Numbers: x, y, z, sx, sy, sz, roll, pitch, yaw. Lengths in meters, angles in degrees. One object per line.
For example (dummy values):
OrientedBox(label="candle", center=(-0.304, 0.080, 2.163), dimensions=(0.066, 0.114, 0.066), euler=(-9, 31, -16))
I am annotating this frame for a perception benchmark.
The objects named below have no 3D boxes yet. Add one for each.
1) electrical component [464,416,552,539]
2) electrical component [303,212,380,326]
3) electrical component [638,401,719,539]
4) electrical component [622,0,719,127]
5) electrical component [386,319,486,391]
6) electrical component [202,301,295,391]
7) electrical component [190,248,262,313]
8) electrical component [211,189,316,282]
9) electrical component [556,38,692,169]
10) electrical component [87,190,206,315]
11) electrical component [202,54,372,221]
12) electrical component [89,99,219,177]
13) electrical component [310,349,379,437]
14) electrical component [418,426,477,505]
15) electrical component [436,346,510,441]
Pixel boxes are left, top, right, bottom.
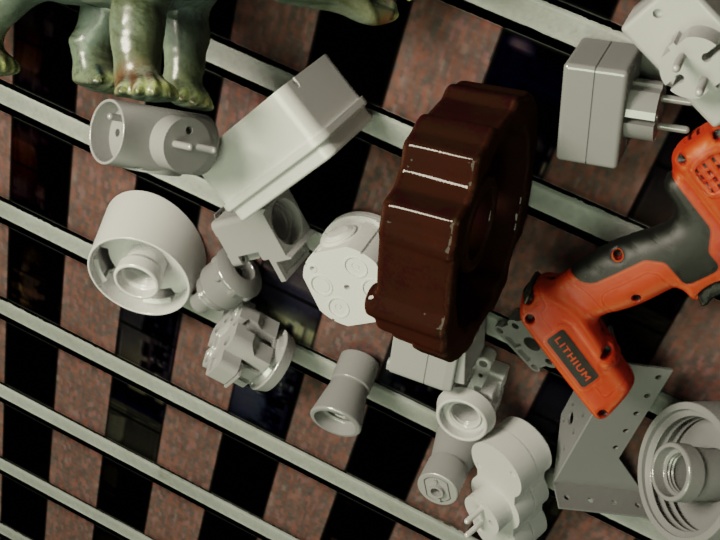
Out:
OrientedBox(label="electrical component", center=(0.110, 0.187, 0.867), dimensions=(0.052, 0.074, 0.138), euler=(34, 145, 35))
OrientedBox(label="electrical component", center=(0.000, 0.000, 0.824), dimensions=(0.080, 0.051, 0.080), euler=(14, 127, 19))
OrientedBox(label="electrical component", center=(0.240, 0.143, 0.753), dimensions=(0.060, 0.108, 0.108), euler=(8, 136, -24))
OrientedBox(label="electrical component", center=(0.195, -0.123, 0.619), dimensions=(0.083, 0.075, 0.047), euler=(44, 131, -7))
OrientedBox(label="electrical component", center=(0.063, 0.034, 0.808), dimensions=(0.061, 0.061, 0.096), euler=(19, 129, 15))
OrientedBox(label="electrical component", center=(-0.092, 0.067, 0.909), dimensions=(0.057, 0.078, 0.058), euler=(31, 133, -21))
OrientedBox(label="electrical component", center=(-0.116, 0.014, 0.892), dimensions=(0.062, 0.048, 0.048), euler=(-36, 102, 31))
OrientedBox(label="electrical component", center=(-0.078, -0.033, 0.849), dimensions=(0.064, 0.042, 0.081), euler=(-11, 116, 37))
OrientedBox(label="electrical component", center=(0.167, -0.101, 0.668), dimensions=(0.077, 0.047, 0.065), euler=(12, 126, 20))
OrientedBox(label="electrical component", center=(-0.182, -0.012, 0.918), dimensions=(0.099, 0.064, 0.099), euler=(8, 134, 8))
OrientedBox(label="electrical component", center=(-0.055, -0.093, 0.770), dimensions=(0.113, 0.078, 0.057), euler=(-31, 102, 39))
OrientedBox(label="electrical component", center=(-0.127, -0.085, 0.717), dimensions=(0.079, 0.077, 0.044), euler=(17, 100, 44))
OrientedBox(label="electrical component", center=(-0.009, 0.099, 0.889), dimensions=(0.044, 0.065, 0.044), euler=(16, 147, 11))
OrientedBox(label="electrical component", center=(0.074, 0.161, 0.890), dimensions=(0.044, 0.065, 0.044), euler=(14, 128, 18))
OrientedBox(label="electrical component", center=(0.089, 0.101, 0.847), dimensions=(0.048, 0.055, 0.066), euler=(19, 129, 15))
